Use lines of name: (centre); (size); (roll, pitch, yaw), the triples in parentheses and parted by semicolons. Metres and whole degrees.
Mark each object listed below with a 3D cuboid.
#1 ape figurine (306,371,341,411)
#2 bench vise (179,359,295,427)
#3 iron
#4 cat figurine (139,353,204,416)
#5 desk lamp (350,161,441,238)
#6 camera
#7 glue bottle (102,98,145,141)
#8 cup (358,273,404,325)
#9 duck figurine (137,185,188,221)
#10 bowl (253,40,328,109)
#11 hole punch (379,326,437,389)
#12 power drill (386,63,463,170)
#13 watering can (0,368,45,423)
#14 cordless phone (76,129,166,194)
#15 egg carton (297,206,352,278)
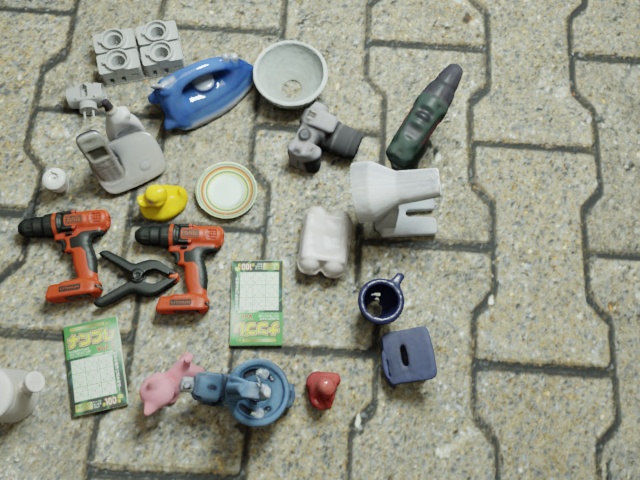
ape figurine: (0.009, 0.286, 1.106); (0.078, 0.092, 0.076); (-37, 79, -12)
bench vise: (-0.150, 0.283, 1.033); (0.207, 0.220, 0.121); (-11, 75, -6)
iron: (-0.249, -0.349, 1.249); (0.258, 0.141, 0.118); (-30, 77, -10)
cat figurine: (-0.288, 0.269, 1.083); (0.128, 0.118, 0.067); (-43, 80, -13)
desk lamp: (0.153, -0.085, 1.155); (0.203, 0.213, 0.118); (-3, 74, -3)
camera: (0.016, -0.218, 1.245); (0.136, 0.101, 0.143); (24, 74, 4)
glue bottle: (-0.420, -0.248, 1.195); (0.078, 0.173, 0.037); (-33, 78, -11)
cup: (0.125, 0.120, 1.157); (0.091, 0.095, 0.118); (36, 76, 8)
duck figurine: (-0.332, -0.089, 1.199); (0.104, 0.086, 0.077); (-19, 76, -8)
bowl: (-0.066, -0.361, 1.296); (0.167, 0.075, 0.167); (1, 74, -2)
hole punch: (0.172, 0.232, 1.130); (0.101, 0.091, 0.108); (-8, 75, -5)
power drill: (0.210, -0.237, 1.204); (0.075, 0.208, 0.230); (32, 75, 7)
watering can: (-0.587, 0.274, 1.027); (0.173, 0.194, 0.101); (-35, 78, -11)
cordless phone: (-0.406, -0.180, 1.170); (0.148, 0.185, 0.094); (-29, 77, -10)
egg carton: (0.011, 0.004, 1.198); (0.107, 0.069, 0.150); (7, 74, -1)
